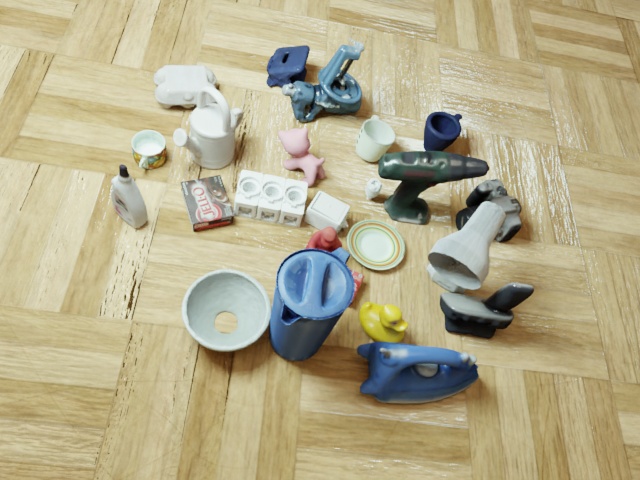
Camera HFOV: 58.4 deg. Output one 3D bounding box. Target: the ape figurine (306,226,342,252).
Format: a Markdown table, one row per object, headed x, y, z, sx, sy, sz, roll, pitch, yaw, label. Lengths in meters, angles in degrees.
| x | y | z | sx | sy | sz | roll | pitch | yaw | label |
| --- | --- | --- | --- | --- | --- | --- | --- | --- | --- |
| 0.011 | 0.004 | 1.216 | 0.078 | 0.092 | 0.076 | 6 | 58 | -9 | ape figurine |

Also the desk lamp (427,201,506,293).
| x | y | z | sx | sy | sz | roll | pitch | yaw | label |
| --- | --- | --- | --- | --- | --- | --- | --- | --- | --- |
| 0.301 | 0.025 | 1.197 | 0.118 | 0.213 | 0.203 | 34 | 58 | 9 | desk lamp |

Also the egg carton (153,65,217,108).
| x | y | z | sx | sy | sz | roll | pitch | yaw | label |
| --- | --- | --- | --- | --- | --- | --- | --- | --- | --- |
| -0.322 | -0.367 | 1.381 | 0.150 | 0.069 | 0.107 | -5 | 60 | -16 | egg carton |

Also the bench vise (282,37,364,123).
| x | y | z | sx | sy | sz | roll | pitch | yaw | label |
| --- | --- | --- | --- | --- | --- | --- | --- | --- | --- |
| 0.023 | -0.375 | 1.376 | 0.208 | 0.219 | 0.121 | -25 | 67 | -25 | bench vise |

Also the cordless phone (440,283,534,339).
| x | y | z | sx | sy | sz | roll | pitch | yaw | label |
| --- | --- | --- | --- | --- | --- | --- | --- | --- | --- |
| 0.336 | 0.121 | 1.163 | 0.148 | 0.185 | 0.094 | 7 | 58 | -9 | cordless phone |

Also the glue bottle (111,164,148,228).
| x | y | z | sx | sy | sz | roll | pitch | yaw | label |
| --- | --- | --- | --- | --- | --- | --- | --- | --- | --- |
| -0.384 | -0.095 | 1.137 | 0.078 | 0.173 | 0.037 | 36 | 58 | 10 | glue bottle |

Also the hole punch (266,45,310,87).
| x | y | z | sx | sy | sz | roll | pitch | yaw | label |
| --- | --- | --- | --- | --- | --- | --- | --- | --- | --- |
| -0.083 | -0.451 | 1.475 | 0.101 | 0.091 | 0.108 | 15 | 57 | -3 | hole punch |

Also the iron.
| x | y | z | sx | sy | sz | roll | pitch | yaw | label |
| --- | --- | --- | --- | --- | --- | --- | --- | --- | --- |
| 0.207 | 0.236 | 1.088 | 0.258 | 0.141 | 0.118 | 3 | 58 | -11 | iron |

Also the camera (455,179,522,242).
| x | y | z | sx | sy | sz | roll | pitch | yaw | label |
| --- | --- | --- | --- | --- | --- | --- | --- | --- | --- |
| 0.387 | -0.070 | 1.343 | 0.137 | 0.101 | 0.143 | -11 | 62 | -19 | camera |

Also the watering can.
| x | y | z | sx | sy | sz | roll | pitch | yaw | label |
| --- | --- | --- | --- | --- | --- | --- | --- | --- | --- |
| -0.238 | -0.247 | 1.252 | 0.101 | 0.194 | 0.173 | 26 | 57 | 4 | watering can |

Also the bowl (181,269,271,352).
| x | y | z | sx | sy | sz | roll | pitch | yaw | label |
| --- | --- | --- | --- | --- | --- | --- | --- | --- | --- |
| -0.179 | 0.145 | 1.096 | 0.167 | 0.074 | 0.167 | 6 | 58 | -9 | bowl |

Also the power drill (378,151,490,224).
| x | y | z | sx | sy | sz | roll | pitch | yaw | label |
| --- | --- | --- | --- | --- | --- | --- | --- | --- | --- |
| 0.231 | -0.123 | 1.275 | 0.230 | 0.208 | 0.075 | 7 | 58 | -8 | power drill |

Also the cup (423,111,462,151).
| x | y | z | sx | sy | sz | roll | pitch | yaw | label |
| --- | --- | --- | --- | --- | --- | --- | --- | --- | --- |
| 0.307 | -0.269 | 1.450 | 0.118 | 0.095 | 0.091 | -36 | 72 | -29 | cup |

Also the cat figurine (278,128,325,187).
| x | y | z | sx | sy | sz | roll | pitch | yaw | label |
| --- | --- | --- | --- | --- | --- | --- | --- | --- | --- |
| -0.039 | -0.203 | 1.317 | 0.127 | 0.117 | 0.067 | 41 | 59 | 13 | cat figurine |

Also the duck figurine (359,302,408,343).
| x | y | z | sx | sy | sz | roll | pitch | yaw | label |
| --- | --- | --- | --- | --- | --- | --- | --- | --- | --- |
| 0.132 | 0.157 | 1.153 | 0.104 | 0.086 | 0.078 | 38 | 58 | 11 | duck figurine |
